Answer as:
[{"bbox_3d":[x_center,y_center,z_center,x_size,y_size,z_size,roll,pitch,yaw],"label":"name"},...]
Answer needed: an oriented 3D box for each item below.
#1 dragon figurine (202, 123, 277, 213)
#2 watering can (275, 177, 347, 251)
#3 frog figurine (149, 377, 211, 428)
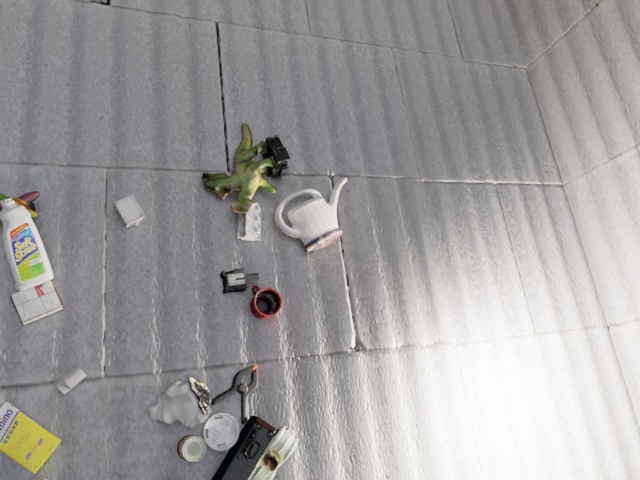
[{"bbox_3d":[-0.294,-0.245,1.796,0.244,0.119,0.418,-19,55,-17],"label":"dragon figurine"},{"bbox_3d":[0.006,-0.093,1.856,0.351,0.102,0.225,-26,82,-28],"label":"watering can"},{"bbox_3d":[-0.399,0.479,1.480,0.159,0.123,0.137,-30,92,7],"label":"frog figurine"}]
